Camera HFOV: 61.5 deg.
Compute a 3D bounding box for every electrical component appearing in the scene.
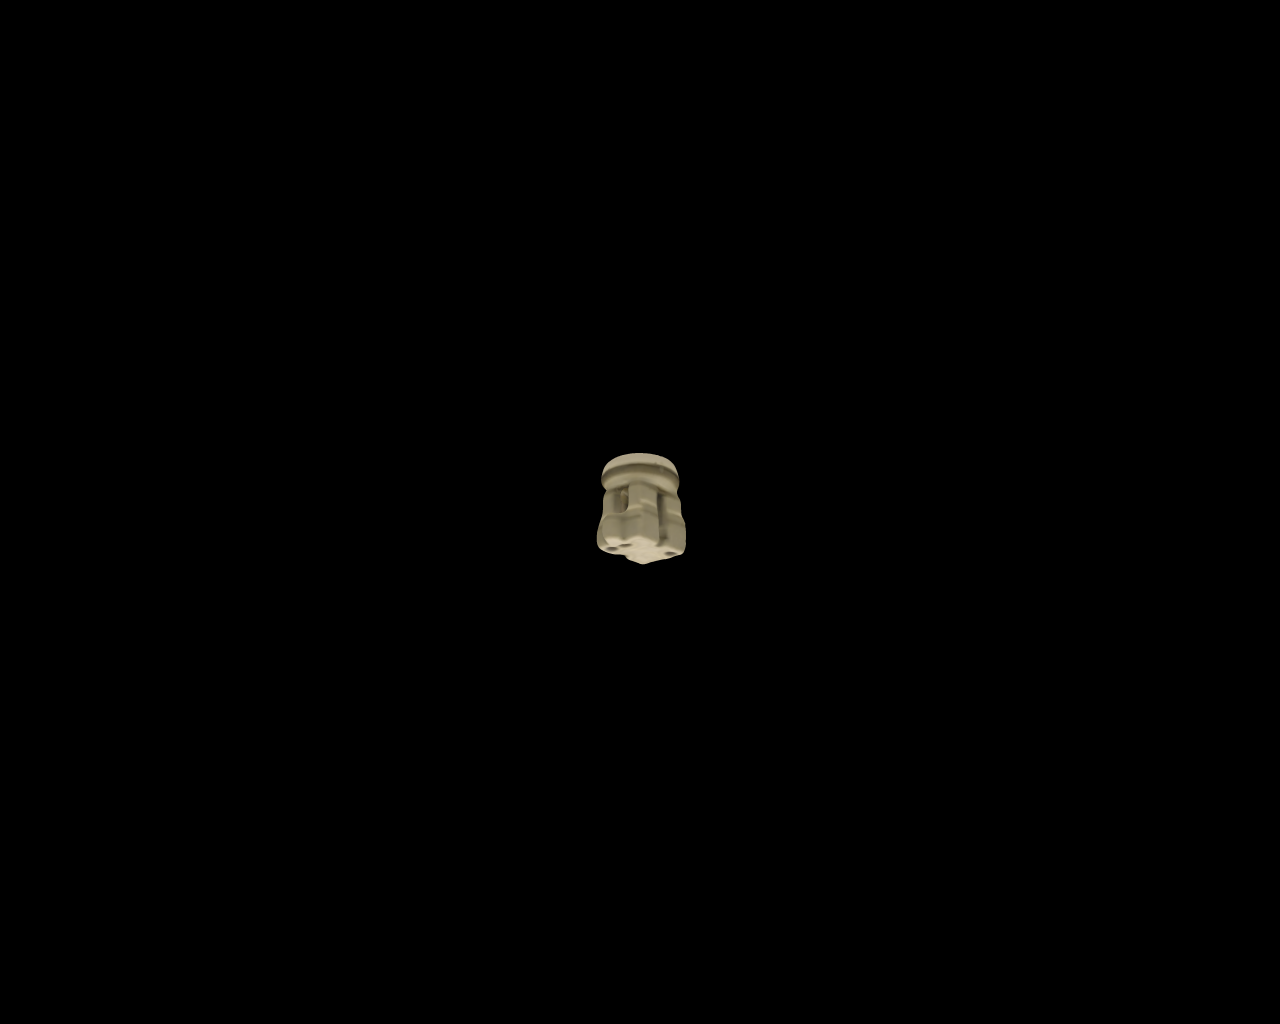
[{"bbox_3d":[0.001,-0.003,0.650,0.048,0.055,0.066,-17,-27,37],"label":"electrical component"}]
